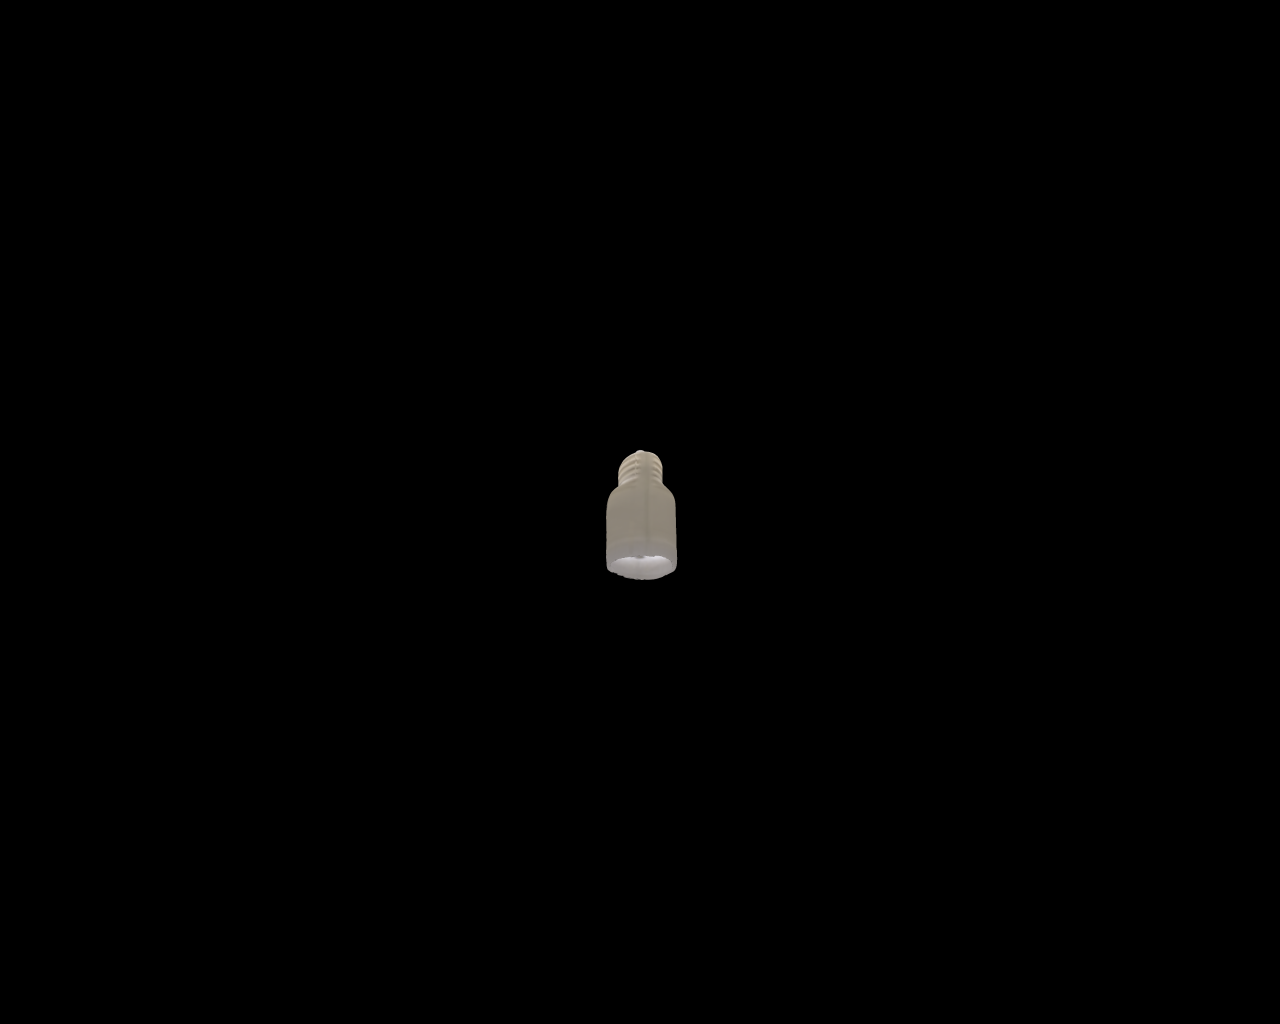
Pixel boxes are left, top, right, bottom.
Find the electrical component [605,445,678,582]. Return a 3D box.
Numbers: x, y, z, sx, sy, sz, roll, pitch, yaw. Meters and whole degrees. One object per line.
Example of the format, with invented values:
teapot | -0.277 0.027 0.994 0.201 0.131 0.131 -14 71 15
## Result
electrical component | 0.001 -0.003 0.650 0.043 0.081 0.043 0 -23 0
